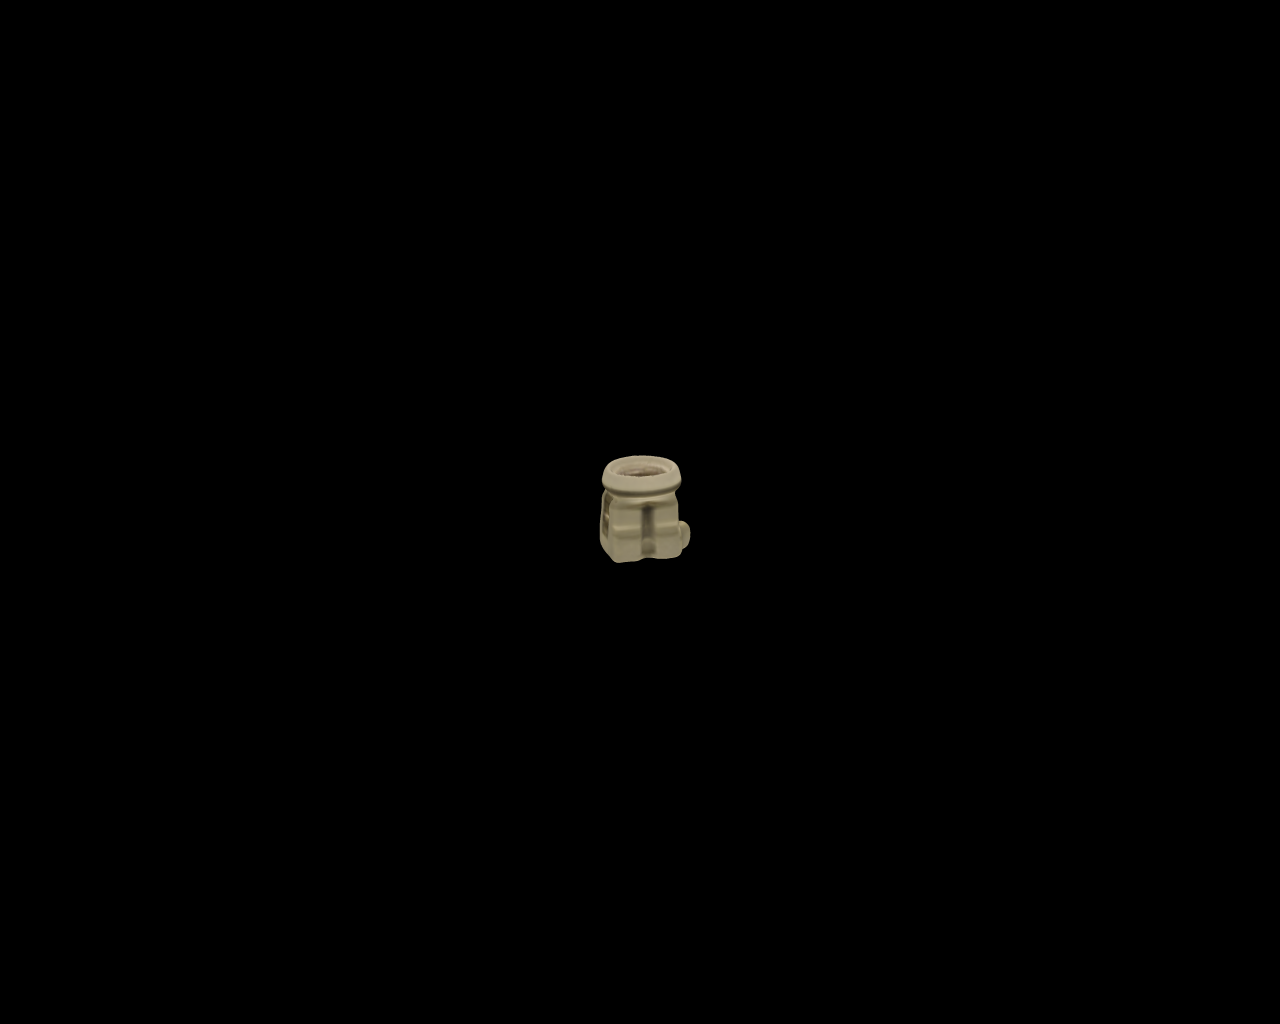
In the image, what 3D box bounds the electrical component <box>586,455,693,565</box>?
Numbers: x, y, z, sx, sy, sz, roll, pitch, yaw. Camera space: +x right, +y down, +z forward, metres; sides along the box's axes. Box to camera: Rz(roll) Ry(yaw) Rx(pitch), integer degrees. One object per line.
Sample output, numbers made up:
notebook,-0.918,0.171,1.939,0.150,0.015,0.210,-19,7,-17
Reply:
electrical component,0.001,-0.003,0.650,0.066,0.055,0.048,-6,20,-16
